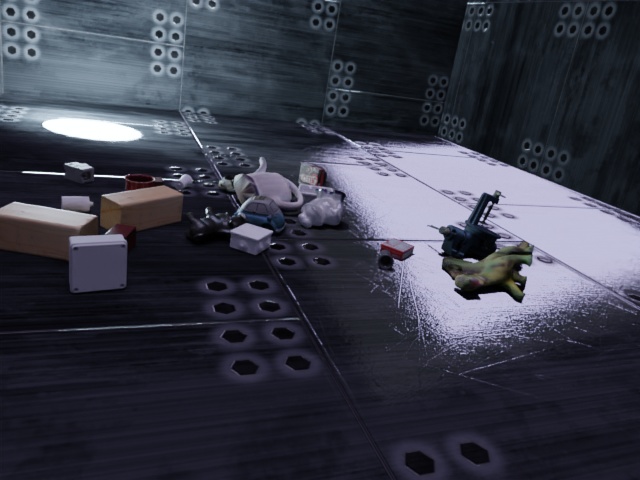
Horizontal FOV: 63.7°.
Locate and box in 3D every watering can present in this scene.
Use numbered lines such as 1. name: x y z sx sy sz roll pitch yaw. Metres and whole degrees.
1. watering can: -0.203 -0.198 1.810 0.225 0.102 0.353 -6 37 -36

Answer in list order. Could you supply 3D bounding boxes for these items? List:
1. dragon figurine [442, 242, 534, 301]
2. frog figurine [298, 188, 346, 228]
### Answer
1. dragon figurine: 0.471 0.063 1.462 0.243 0.120 0.415 8 18 19
2. frog figurine: 0.005 -0.084 1.679 0.138 0.120 0.162 24 59 16
